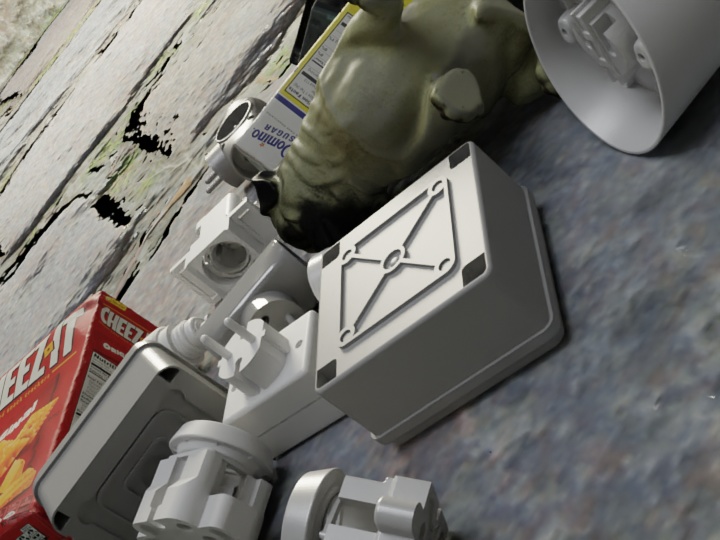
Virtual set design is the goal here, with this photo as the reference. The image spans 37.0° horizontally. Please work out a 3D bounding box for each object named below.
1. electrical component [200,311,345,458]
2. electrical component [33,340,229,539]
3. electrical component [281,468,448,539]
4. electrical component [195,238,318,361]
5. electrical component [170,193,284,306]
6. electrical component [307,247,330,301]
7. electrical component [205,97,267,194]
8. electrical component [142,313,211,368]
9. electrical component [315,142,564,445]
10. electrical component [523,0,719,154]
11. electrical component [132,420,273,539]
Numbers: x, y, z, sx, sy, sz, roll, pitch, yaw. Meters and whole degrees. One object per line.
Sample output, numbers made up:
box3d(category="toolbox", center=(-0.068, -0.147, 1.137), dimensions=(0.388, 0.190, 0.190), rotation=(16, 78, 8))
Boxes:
box3d(category="electrical component", center=(-0.050, 0.052, 0.574), dimensions=(0.066, 0.077, 0.047), rotation=(-35, 31, 29))
box3d(category="electrical component", center=(-0.124, 0.106, 0.621), dimensions=(0.113, 0.078, 0.057), rotation=(-54, 29, -6))
box3d(category="electrical component", center=(0.002, 0.107, 0.436), dimensions=(0.055, 0.066, 0.048), rotation=(7, 55, 20))
box3d(category="electrical component", center=(-0.054, 0.029, 0.647), dimensions=(0.077, 0.044, 0.079), rotation=(-50, 27, 1))
box3d(category="electrical component", center=(-0.093, -0.018, 0.771), dimensions=(0.081, 0.042, 0.063), rotation=(-40, 25, 19))
box3d(category="electrical component", center=(0.000, 0.000, 0.606), dimensions=(0.046, 0.040, 0.040), rotation=(-29, 34, 27))
box3d(category="electrical component", center=(-0.099, -0.094, 0.870), dimensions=(0.079, 0.044, 0.077), rotation=(-44, 27, 14))
box3d(category="electrical component", center=(-0.125, 0.055, 0.728), dimensions=(0.078, 0.040, 0.040), rotation=(-37, 30, 25))
box3d(category="electrical component", center=(0.035, 0.011, 0.518), dimensions=(0.109, 0.056, 0.108), rotation=(-37, 30, 26))
box3d(category="electrical component", center=(0.120, -0.111, 0.498), dimensions=(0.064, 0.099, 0.099), rotation=(-45, 26, -3))
box3d(category="electrical component", center=(-0.079, 0.116, 0.562), dimensions=(0.078, 0.058, 0.057), rotation=(-21, 41, 46))
